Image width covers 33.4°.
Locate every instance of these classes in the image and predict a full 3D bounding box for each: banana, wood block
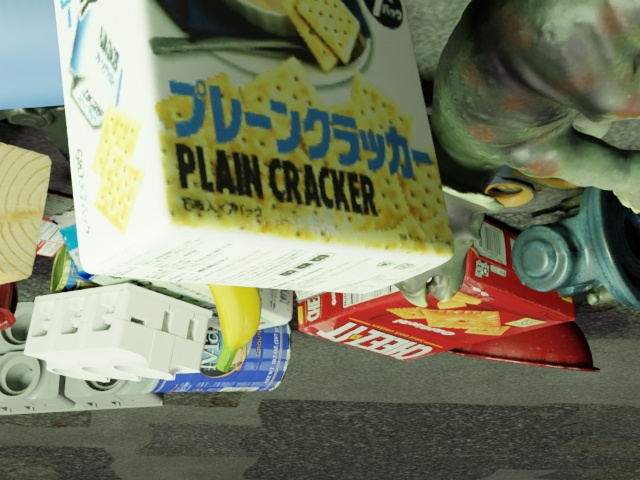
[{"bbox_3d":[-0.098,0.014,0.829,0.037,0.069,0.197,11,138,58],"label":"banana"},{"bbox_3d":[-0.290,-0.012,0.785,0.090,0.090,0.207,17,162,-37],"label":"wood block"}]

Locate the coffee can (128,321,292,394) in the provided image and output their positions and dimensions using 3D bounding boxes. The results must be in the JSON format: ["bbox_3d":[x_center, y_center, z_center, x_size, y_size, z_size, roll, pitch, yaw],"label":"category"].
[{"bbox_3d":[-0.114,0.101,1.067,0.140,0.103,0.103,4,158,-29],"label":"coffee can"}]

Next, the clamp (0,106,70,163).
[{"bbox_3d":[-0.185,-0.091,0.717,0.164,0.036,0.210,15,156,-34],"label":"clamp"}]

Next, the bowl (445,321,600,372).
[{"bbox_3d":[0.214,0.101,1.122,0.162,0.055,0.162,6,176,0],"label":"bowl"}]

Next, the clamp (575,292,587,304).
[{"bbox_3d":[0.295,0.039,1.032,0.120,0.039,0.171,0,161,-4],"label":"clamp"}]

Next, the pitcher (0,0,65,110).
[{"bbox_3d":[-0.203,-0.124,0.545,0.242,0.149,0.145,-2,137,-6],"label":"pitcher"}]

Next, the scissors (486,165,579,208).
[{"bbox_3d":[0.111,-0.058,0.828,0.201,0.016,0.096,9,155,-21],"label":"scissors"}]

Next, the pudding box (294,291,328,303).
[{"bbox_3d":[0.039,0.012,0.913,0.114,0.039,0.089,-25,-178,41],"label":"pudding box"}]

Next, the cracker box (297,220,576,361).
[{"bbox_3d":[0.108,0.053,1.020,0.163,0.072,0.214,21,150,-40],"label":"cracker box"}]

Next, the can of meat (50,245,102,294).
[{"bbox_3d":[-0.200,0.033,0.985,0.083,0.057,0.102,10,155,-19],"label":"can of meat"}]

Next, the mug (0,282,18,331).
[{"bbox_3d":[-0.308,0.035,0.953,0.093,0.081,0.117,-10,155,21],"label":"mug"}]

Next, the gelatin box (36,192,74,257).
[{"bbox_3d":[-0.252,-0.019,0.897,0.089,0.030,0.073,14,152,-28],"label":"gelatin box"}]
